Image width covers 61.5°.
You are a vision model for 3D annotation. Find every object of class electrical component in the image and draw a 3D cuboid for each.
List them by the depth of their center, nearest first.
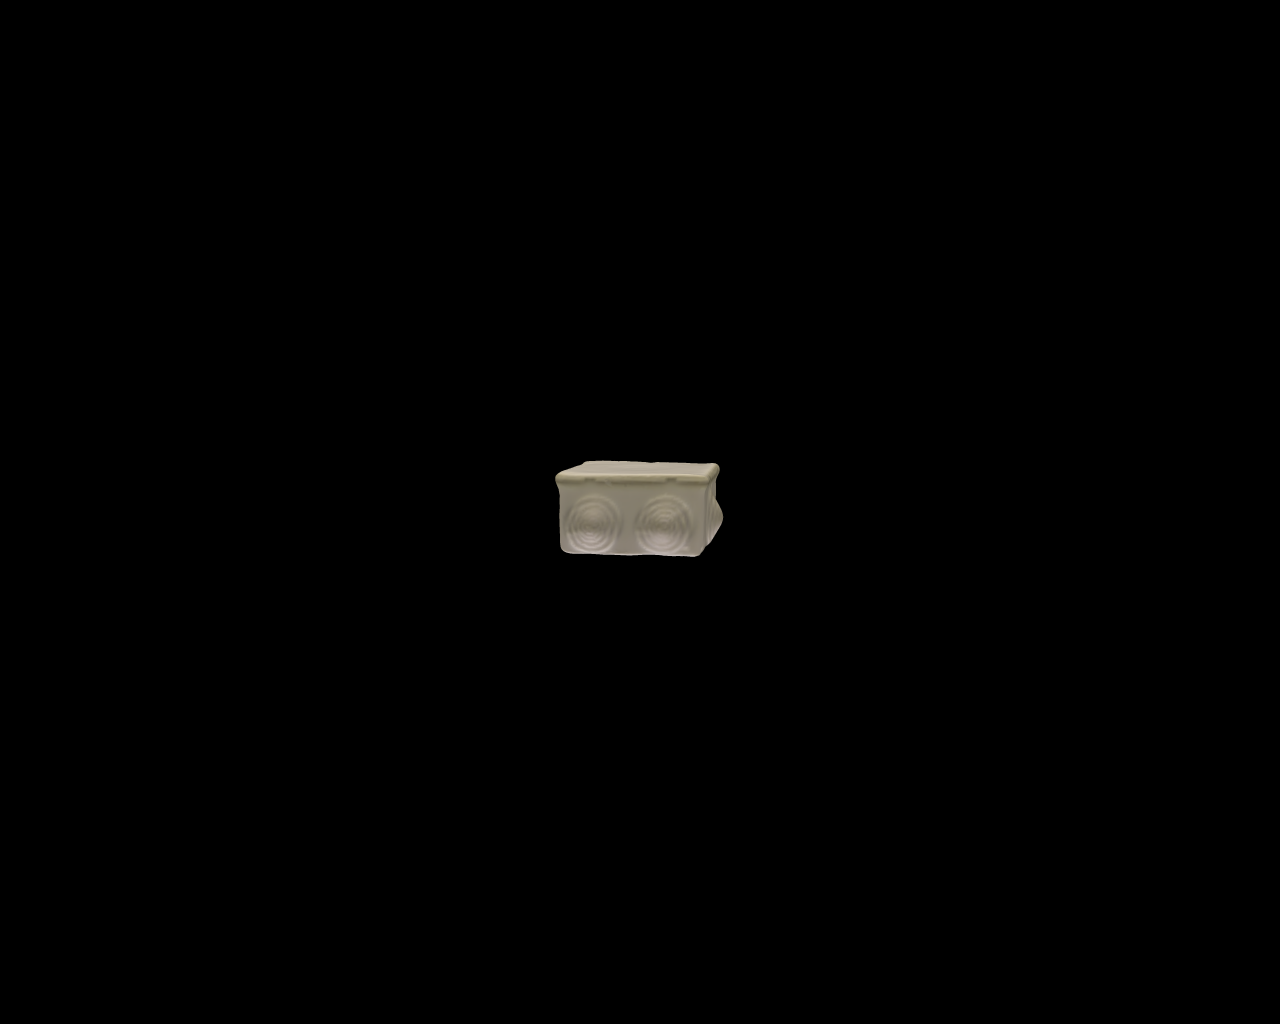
[{"bbox_3d":[0.001,-0.003,0.650,0.100,0.048,0.100,1,8,9],"label":"electrical component"}]
